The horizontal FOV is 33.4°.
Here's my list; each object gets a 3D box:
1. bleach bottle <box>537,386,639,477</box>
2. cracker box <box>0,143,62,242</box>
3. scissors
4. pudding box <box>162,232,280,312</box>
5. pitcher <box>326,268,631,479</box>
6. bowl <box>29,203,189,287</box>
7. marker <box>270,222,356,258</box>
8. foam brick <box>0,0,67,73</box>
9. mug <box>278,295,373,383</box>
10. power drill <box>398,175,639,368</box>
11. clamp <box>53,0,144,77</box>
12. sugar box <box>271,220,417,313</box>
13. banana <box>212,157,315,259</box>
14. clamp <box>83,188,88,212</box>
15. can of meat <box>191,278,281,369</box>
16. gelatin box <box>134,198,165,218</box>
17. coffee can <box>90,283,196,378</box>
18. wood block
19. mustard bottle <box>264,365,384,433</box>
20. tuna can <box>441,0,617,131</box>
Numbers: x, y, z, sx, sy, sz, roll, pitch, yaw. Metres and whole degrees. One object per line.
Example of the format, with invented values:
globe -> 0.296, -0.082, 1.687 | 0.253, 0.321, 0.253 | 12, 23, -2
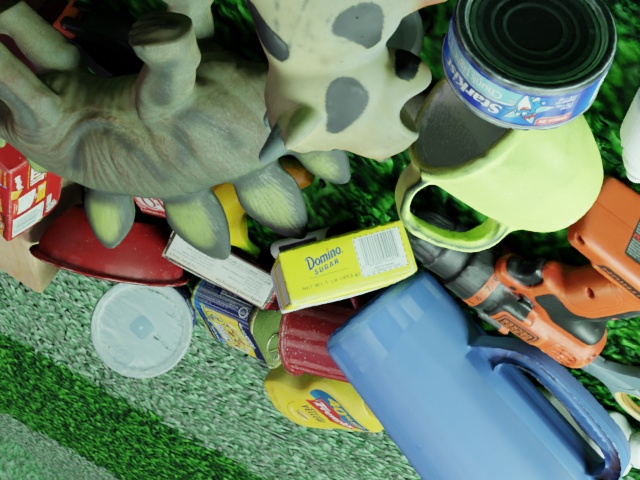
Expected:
bleach bottle -> 0.183, 0.166, 0.978 | 0.251, 0.068, 0.102 | 5, 140, 38
cracker box -> -0.321, -0.121, 0.957 | 0.214, 0.072, 0.164 | 48, 154, 6
scissors -> 0.230, 0.096, 0.851 | 0.201, 0.016, 0.096 | 37, 152, -11
pudding box -> -0.086, 0.028, 1.022 | 0.113, 0.039, 0.090 | 26, 177, 8
pitcher -> 0.125, 0.139, 0.875 | 0.243, 0.149, 0.145 | 50, 177, 2
bowl -> -0.206, 0.000, 1.070 | 0.162, 0.055, 0.162 | 13, -174, -2
marker -> -0.006, 0.001, 0.939 | 0.020, 0.020, 0.121 | 42, 153, -20
foam brick -> -0.231, -0.168, 0.849 | 0.053, 0.051, 0.078 | 24, 154, 14
mug -> 0.018, 0.079, 0.984 | 0.082, 0.093, 0.117 | 10, 124, 30
power drill -> 0.160, 0.016, 0.739 | 0.184, 0.057, 0.188 | 33, 158, -11
clamp -> -0.119, -0.127, 0.816 | 0.171, 0.039, 0.120 | 35, 149, -23
sugar box -> 0.012, 0.024, 0.820 | 0.176, 0.093, 0.048 | 148, 108, -83
banana -> -0.060, -0.036, 0.920 | 0.069, 0.037, 0.198 | 17, 158, -11
clamp -> -0.184, -0.075, 0.925 | 0.210, 0.036, 0.164 | 17, 139, 45
can of meat -> -0.079, 0.080, 1.120 | 0.084, 0.057, 0.102 | 20, 152, 28
gelatin box -> -0.143, -0.049, 0.989 | 0.089, 0.030, 0.073 | 15, 150, 34
coffee can -> -0.185, 0.086, 1.140 | 0.103, 0.103, 0.140 | 34, 179, -5
wood block -> -0.314, -0.036, 1.135 | 0.090, 0.090, 0.206 | 31, 155, 4
mustard bottle -> 0.025, 0.173, 1.170 | 0.096, 0.058, 0.192 | 46, 151, -23
tuna can -> 0.107, -0.101, 0.550 | 0.086, 0.086, 0.034 | 27, 153, 9
